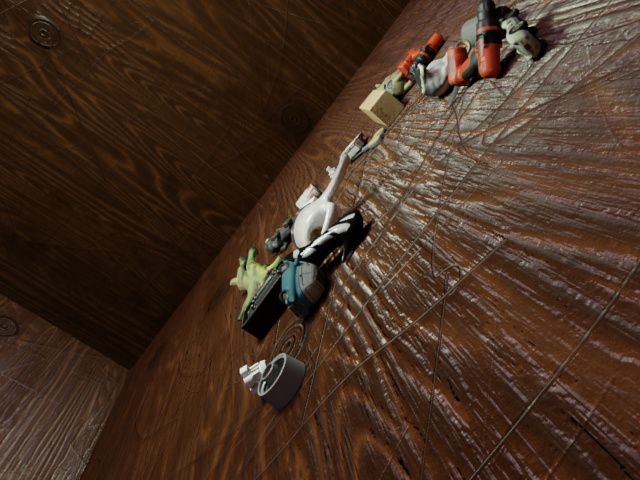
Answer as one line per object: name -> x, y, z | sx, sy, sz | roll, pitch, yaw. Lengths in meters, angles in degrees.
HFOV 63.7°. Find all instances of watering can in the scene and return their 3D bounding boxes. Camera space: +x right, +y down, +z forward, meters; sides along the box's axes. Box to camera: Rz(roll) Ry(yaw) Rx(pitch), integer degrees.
watering can -> 0.005, -0.075, 1.495 | 0.103, 0.349, 0.224 | 18, -4, -18

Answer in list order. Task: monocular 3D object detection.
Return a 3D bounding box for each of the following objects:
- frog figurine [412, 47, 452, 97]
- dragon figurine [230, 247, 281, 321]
frog figurine -> 0.354, -0.473, 1.450 | 0.159, 0.123, 0.137 | -14, -1, 2
dragon figurine -> -0.254, 0.172, 1.813 | 0.121, 0.249, 0.403 | 29, -40, -18
